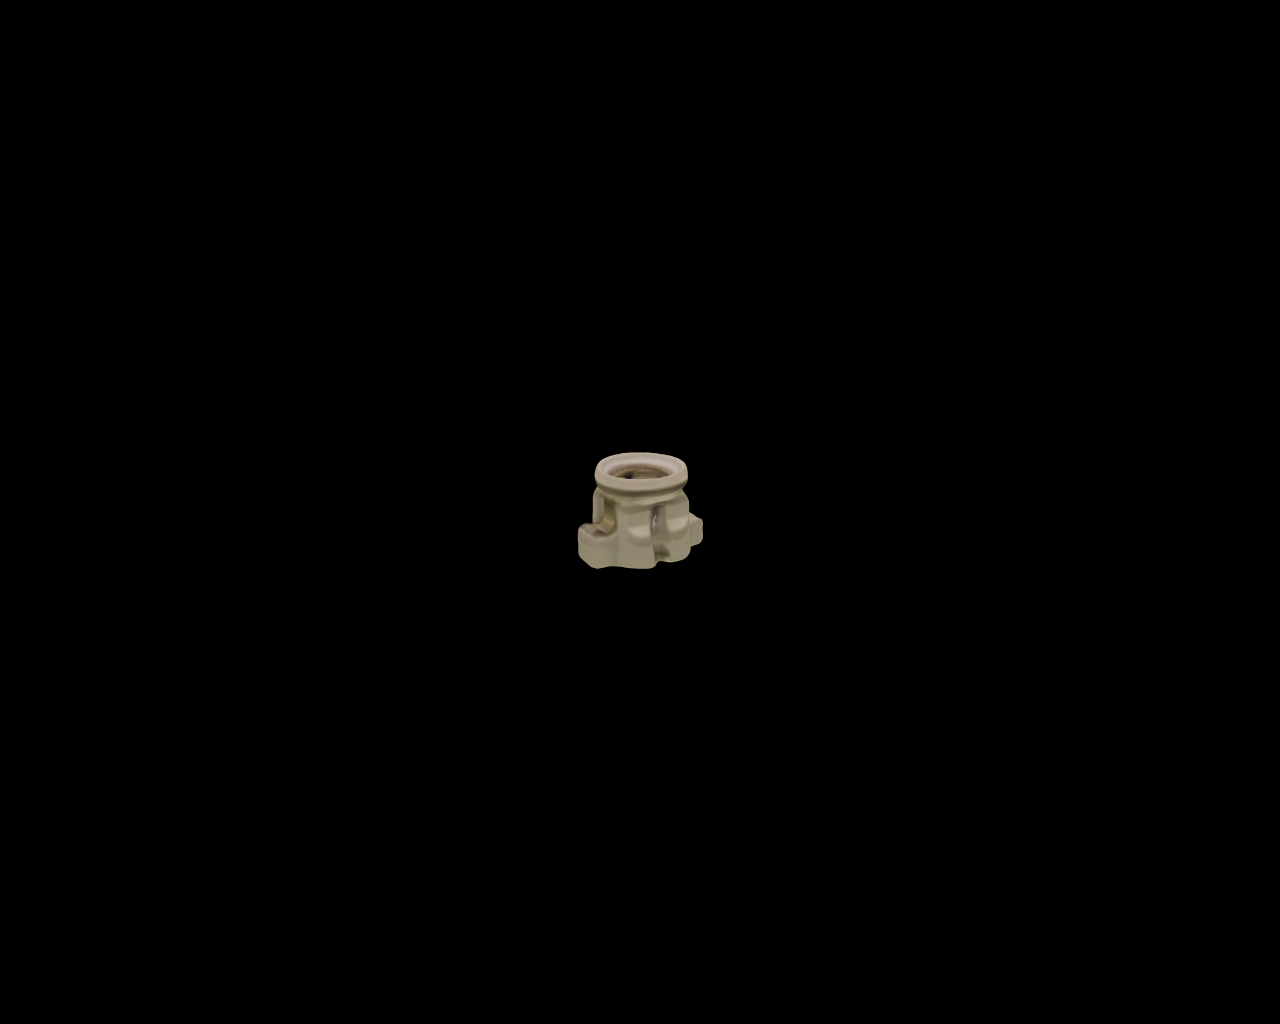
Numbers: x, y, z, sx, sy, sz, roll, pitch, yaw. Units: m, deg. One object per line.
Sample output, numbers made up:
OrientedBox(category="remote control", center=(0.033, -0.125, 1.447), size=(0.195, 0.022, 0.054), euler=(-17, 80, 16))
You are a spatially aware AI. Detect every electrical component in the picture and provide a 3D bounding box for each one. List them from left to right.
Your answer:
OrientedBox(category="electrical component", center=(0.001, -0.003, 0.650), size=(0.078, 0.056, 0.058), euler=(-11, 23, -27))
